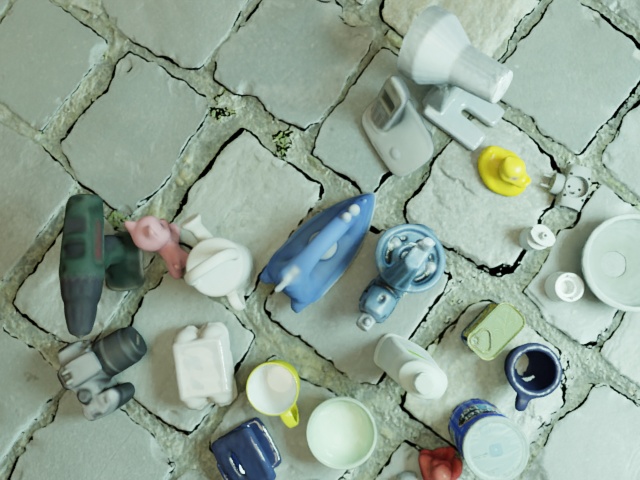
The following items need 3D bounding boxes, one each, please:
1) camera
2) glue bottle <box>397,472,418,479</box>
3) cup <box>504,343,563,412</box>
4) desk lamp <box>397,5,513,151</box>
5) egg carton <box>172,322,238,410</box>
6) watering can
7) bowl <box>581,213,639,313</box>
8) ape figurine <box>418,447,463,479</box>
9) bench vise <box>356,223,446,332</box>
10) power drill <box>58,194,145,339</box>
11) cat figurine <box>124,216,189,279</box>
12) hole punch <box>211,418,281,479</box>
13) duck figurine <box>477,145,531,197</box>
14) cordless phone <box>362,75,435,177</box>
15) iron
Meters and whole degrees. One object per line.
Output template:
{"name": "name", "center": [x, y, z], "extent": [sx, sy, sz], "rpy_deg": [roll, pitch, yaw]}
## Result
{"name": "camera", "center": [-0.375, 0.226, 1.011], "extent": [0.137, 0.101, 0.143], "rpy_deg": [-31, 85, 0]}
{"name": "glue bottle", "center": [0.156, 0.444, 0.938], "extent": [0.037, 0.173, 0.078], "rpy_deg": [-13, 86, 2]}
{"name": "cup", "center": [0.351, 0.231, 0.983], "extent": [0.091, 0.095, 0.118], "rpy_deg": [19, 87, 4]}
{"name": "desk lamp", "center": [0.230, -0.270, 0.961], "extent": [0.203, 0.213, 0.118], "rpy_deg": [38, 89, 4]}
{"name": "egg carton", "center": [-0.206, 0.224, 1.020], "extent": [0.107, 0.069, 0.150], "rpy_deg": [-11, 86, 2]}
{"name": "watering can", "center": [-0.179, 0.040, 0.968], "extent": [0.173, 0.194, 0.101], "rpy_deg": [39, 89, 5]}
{"name": "bowl", "center": [0.528, 0.040, 0.998], "extent": [0.167, 0.075, 0.167], "rpy_deg": [0, 86, 3]}
{"name": "ape figurine", "center": [0.205, 0.394, 0.980], "extent": [0.078, 0.092, 0.076], "rpy_deg": [31, 88, 4]}
{"name": "bench vise", "center": [0.140, 0.064, 0.940], "extent": [0.121, 0.220, 0.207], "rpy_deg": [17, 87, 4]}
{"name": "power drill", "center": [-0.370, 0.042, 0.969], "extent": [0.075, 0.208, 0.230], "rpy_deg": [-7, 86, 2]}
{"name": "cat figurine", "center": [-0.281, 0.007, 1.013], "extent": [0.067, 0.118, 0.128], "rpy_deg": [-39, 85, 0]}
{"name": "hole punch", "center": [-0.131, 0.382, 0.995], "extent": [0.101, 0.091, 0.108], "rpy_deg": [-30, 85, 0]}
{"name": "duck figurine", "center": [0.330, -0.127, 1.012], "extent": [0.077, 0.086, 0.104], "rpy_deg": [-42, 85, -1]}
{"name": "cordless phone", "center": [0.138, -0.195, 0.975], "extent": [0.094, 0.185, 0.147], "rpy_deg": [-33, 85, 0]}
{"name": "iron", "center": [0.009, 0.004, 0.989], "extent": [0.118, 0.141, 0.258], "rpy_deg": [42, 89, 5]}
